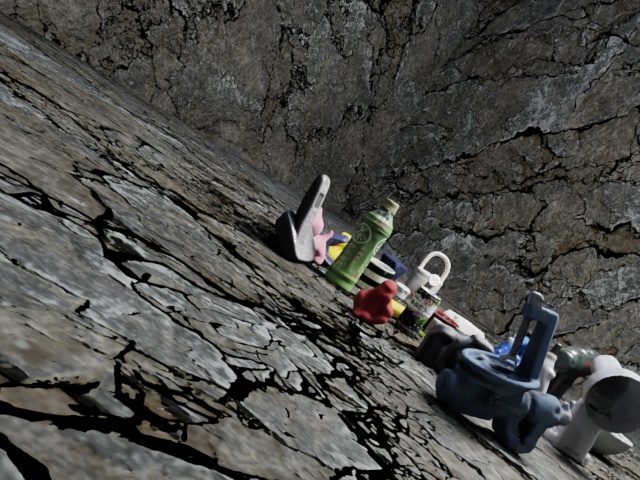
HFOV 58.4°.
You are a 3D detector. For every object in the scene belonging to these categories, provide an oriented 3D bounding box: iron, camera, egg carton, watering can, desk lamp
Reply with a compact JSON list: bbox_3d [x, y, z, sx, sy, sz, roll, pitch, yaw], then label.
[{"bbox_3d":[0.517,0.312,1.553,0.118,0.141,0.259,38,7,35],"label":"iron"},{"bbox_3d":[0.265,0.220,1.056,0.143,0.101,0.137,35,5,3],"label":"camera"},{"bbox_3d":[0.413,0.269,1.689,0.151,0.069,0.107,31,7,-34],"label":"egg carton"},{"bbox_3d":[0.339,0.128,1.806,0.101,0.194,0.172,32,6,-24],"label":"watering can"},{"bbox_3d":[0.543,0.333,1.145,0.118,0.213,0.203,35,5,6],"label":"desk lamp"}]

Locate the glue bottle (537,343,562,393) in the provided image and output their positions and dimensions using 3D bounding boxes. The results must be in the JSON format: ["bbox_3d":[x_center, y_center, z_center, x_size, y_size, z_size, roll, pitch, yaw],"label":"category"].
[{"bbox_3d":[0.485,0.302,1.277,0.078,0.173,0.037,38,6,30],"label":"glue bottle"}]

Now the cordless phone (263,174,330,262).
[{"bbox_3d":[-0.020,-0.046,1.206,0.094,0.185,0.148,36,5,13],"label":"cordless phone"}]

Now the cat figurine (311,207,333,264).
[{"bbox_3d":[-0.017,-0.019,1.346,0.128,0.117,0.067,29,8,-46],"label":"cat figurine"}]

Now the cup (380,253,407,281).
[{"bbox_3d":[0.216,0.103,1.805,0.092,0.095,0.118,34,5,-4],"label":"cup"}]

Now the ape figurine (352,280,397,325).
[{"bbox_3d":[0.111,0.115,1.090,0.077,0.092,0.076,37,6,21],"label":"ape figurine"}]

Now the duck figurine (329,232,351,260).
[{"bbox_3d":[0.060,0.021,1.630,0.077,0.086,0.105,39,7,40],"label":"duck figurine"}]

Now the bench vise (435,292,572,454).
[{"bbox_3d":[0.307,0.197,0.879,0.208,0.219,0.121,32,6,-28],"label":"bench vise"}]

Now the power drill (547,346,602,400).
[{"bbox_3d":[0.589,0.342,1.375,0.231,0.208,0.075,29,8,-46],"label":"power drill"}]

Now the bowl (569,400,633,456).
[{"bbox_3d":[0.677,0.479,1.421,0.167,0.074,0.167,34,5,-3],"label":"bowl"}]

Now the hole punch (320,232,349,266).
[{"bbox_3d":[0.013,0.005,1.459,0.101,0.091,0.109,35,5,0],"label":"hole punch"}]
